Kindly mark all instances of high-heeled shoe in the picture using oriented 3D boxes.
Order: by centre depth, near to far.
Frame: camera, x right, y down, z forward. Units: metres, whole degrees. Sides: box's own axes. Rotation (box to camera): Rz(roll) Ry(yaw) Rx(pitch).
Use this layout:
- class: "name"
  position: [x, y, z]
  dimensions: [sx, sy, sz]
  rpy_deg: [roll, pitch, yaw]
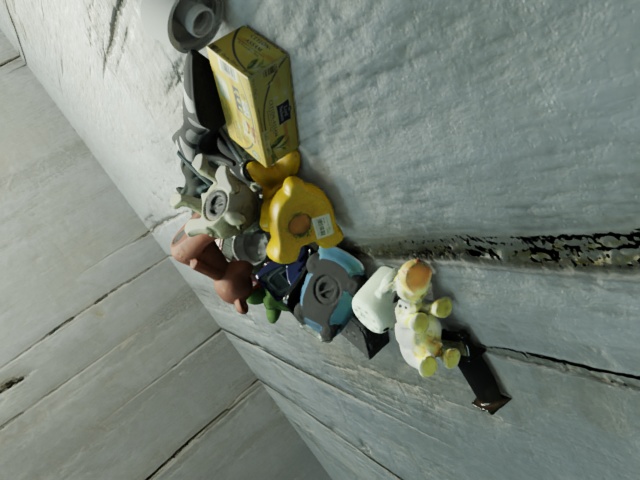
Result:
- class: "high-heeled shoe"
  position: [-0.201, -0.208, 0.842]
  dimensions: [0.145, 0.086, 0.248]
  rpy_deg: [30, 150, 24]

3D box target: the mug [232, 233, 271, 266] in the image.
- class: "mug"
  position: [-0.136, 0.008, 1.137]
  dimensions: [0.110, 0.080, 0.107]
  rpy_deg: [24, -172, 17]

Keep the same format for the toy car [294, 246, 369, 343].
- class: "toy car"
  position: [0.031, 0.089, 0.915]
  dimensions: [0.109, 0.103, 0.161]
  rpy_deg: [26, 104, 29]

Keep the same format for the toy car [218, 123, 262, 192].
- class: "toy car"
  position: [-0.164, -0.175, 0.974]
  dimensions: [0.074, 0.056, 0.201]
  rpy_deg: [-2, 125, 57]

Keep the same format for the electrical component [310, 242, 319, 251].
- class: "electrical component"
  position: [-0.002, -0.003, 0.956]
  dimensions: [0.094, 0.021, 0.063]
  rpy_deg: [57, 160, -18]

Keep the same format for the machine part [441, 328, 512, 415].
- class: "machine part"
  position: [0.219, 0.186, 0.778]
  dimensions: [0.138, 0.039, 0.084]
  rpy_deg: [57, 151, -7]

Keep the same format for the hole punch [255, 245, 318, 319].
- class: "hole punch"
  position: [-0.043, 0.071, 0.978]
  dimensions: [0.092, 0.116, 0.142]
  rpy_deg: [27, 162, 34]

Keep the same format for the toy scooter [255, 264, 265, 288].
- class: "toy scooter"
  position: [-0.153, 0.075, 1.251]
  dimensions: [0.184, 0.135, 0.075]
  rpy_deg: [39, 158, 34]

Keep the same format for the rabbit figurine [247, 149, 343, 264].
- class: "rabbit figurine"
  position: [-0.058, -0.061, 0.860]
  dimensions: [0.162, 0.122, 0.173]
  rpy_deg: [65, 175, -25]

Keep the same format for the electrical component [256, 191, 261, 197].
- class: "electrical component"
  position: [-0.116, -0.063, 1.069]
  dimensions: [0.102, 0.045, 0.078]
  rpy_deg: [23, 147, 53]

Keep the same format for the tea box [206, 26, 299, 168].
- class: "tea box"
  position: [-0.090, -0.197, 0.757]
  dimensions: [0.098, 0.068, 0.169]
  rpy_deg: [43, 159, 25]

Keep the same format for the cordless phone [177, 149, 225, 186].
- class: "cordless phone"
  position: [-0.204, -0.124, 1.114]
  dimensions: [0.147, 0.089, 0.184]
  rpy_deg: [41, 164, 26]

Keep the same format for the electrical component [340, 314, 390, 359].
- class: "electrical component"
  position: [0.072, 0.158, 1.018]
  dimensions: [0.115, 0.058, 0.134]
  rpy_deg: [37, 155, 40]

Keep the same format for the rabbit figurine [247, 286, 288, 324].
- class: "rabbit figurine"
  position: [-0.066, 0.100, 1.122]
  dimensions: [0.121, 0.159, 0.170]
  rpy_deg: [44, 176, -7]

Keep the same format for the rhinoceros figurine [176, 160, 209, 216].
- class: "rhinoceros figurine"
  position: [-0.270, -0.122, 1.211]
  dimensions: [0.073, 0.112, 0.190]
  rpy_deg: [41, 149, 22]

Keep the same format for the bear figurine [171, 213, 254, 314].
- class: "bear figurine"
  position: [-0.184, 0.040, 1.031]
  dimensions: [0.195, 0.132, 0.120]
  rpy_deg: [41, -163, -24]

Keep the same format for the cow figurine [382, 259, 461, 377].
- class: "cow figurine"
  position: [0.133, 0.100, 0.753]
  dimensions: [0.098, 0.068, 0.167]
  rpy_deg: [21, 127, 65]

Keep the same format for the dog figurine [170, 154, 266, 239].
- class: "dog figurine"
  position: [-0.126, -0.043, 0.897]
  dimensions: [0.190, 0.121, 0.172]
  rpy_deg: [25, -159, -48]
